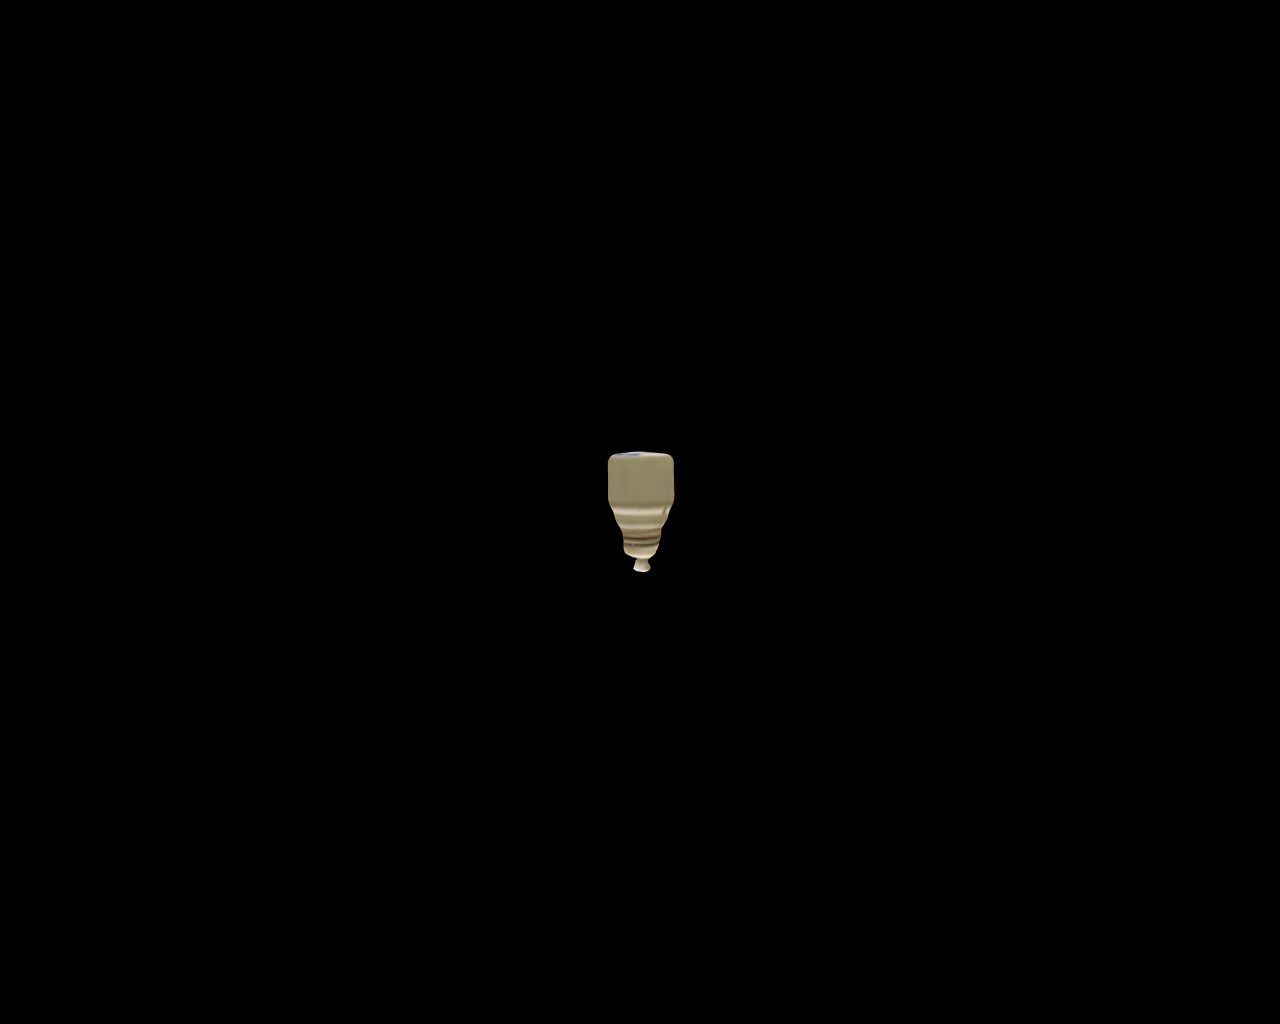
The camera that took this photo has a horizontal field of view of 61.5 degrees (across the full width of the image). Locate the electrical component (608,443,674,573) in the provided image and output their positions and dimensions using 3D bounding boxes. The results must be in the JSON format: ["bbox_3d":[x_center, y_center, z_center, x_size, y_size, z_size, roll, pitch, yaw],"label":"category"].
[{"bbox_3d":[0.001,-0.003,0.650,0.040,0.078,0.040,0,4,0],"label":"electrical component"}]
